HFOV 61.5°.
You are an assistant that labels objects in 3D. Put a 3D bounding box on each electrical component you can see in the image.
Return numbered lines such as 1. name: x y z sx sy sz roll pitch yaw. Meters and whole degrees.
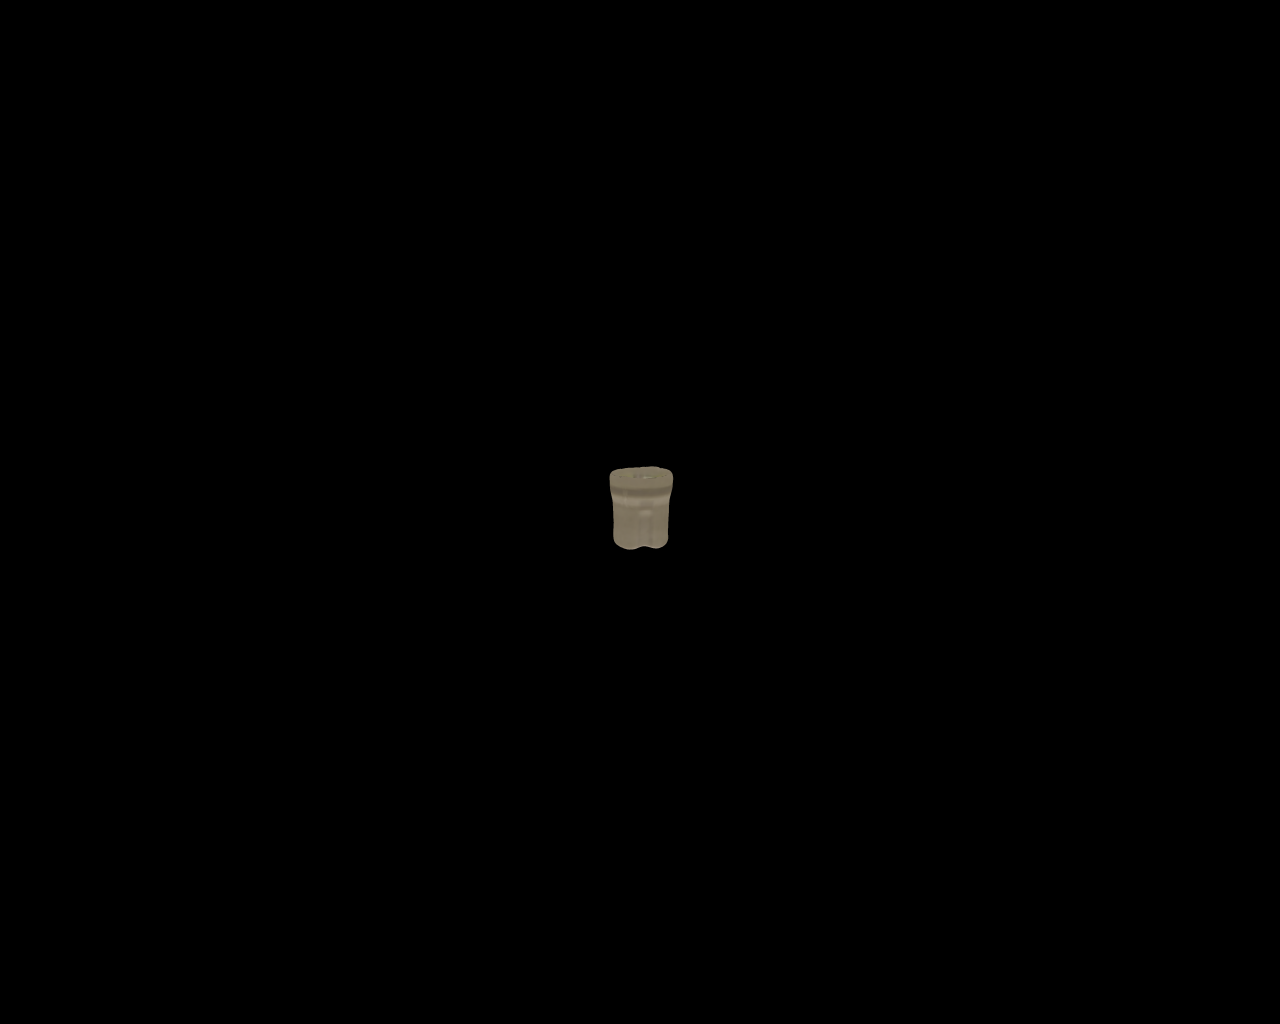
1. electrical component: 0.001 -0.003 0.650 0.040 0.046 0.040 0 11 0
